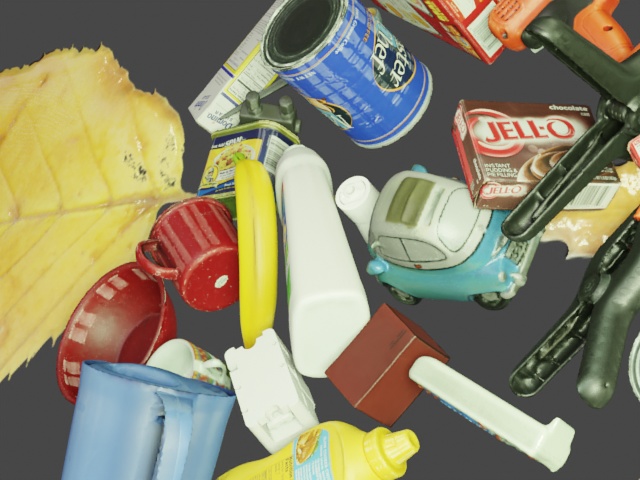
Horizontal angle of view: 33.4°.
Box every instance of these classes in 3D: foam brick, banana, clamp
[{"bbox_3d":[0.054,0.102,0.864,0.078,0.051,0.053,-49,41,6],"label":"foam brick"},{"bbox_3d":[-0.058,0.009,0.988,0.070,0.037,0.198,128,140,-81],"label":"banana"},{"bbox_3d":[0.214,-0.084,0.769,0.036,0.209,0.165,41,132,46],"label":"clamp"},{"bbox_3d":[0.198,0.048,0.763,0.171,0.039,0.120,-56,16,-21],"label":"clamp"}]

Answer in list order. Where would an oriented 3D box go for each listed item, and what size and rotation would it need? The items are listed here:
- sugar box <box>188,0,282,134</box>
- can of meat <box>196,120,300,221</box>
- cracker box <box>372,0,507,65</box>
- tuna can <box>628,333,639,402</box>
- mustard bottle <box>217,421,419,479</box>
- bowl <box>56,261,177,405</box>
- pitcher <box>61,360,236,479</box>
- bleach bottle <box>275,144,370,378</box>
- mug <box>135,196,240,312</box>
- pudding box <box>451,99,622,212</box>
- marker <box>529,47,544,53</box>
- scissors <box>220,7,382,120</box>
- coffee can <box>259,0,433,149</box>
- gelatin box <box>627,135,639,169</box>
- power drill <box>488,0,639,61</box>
[{"bbox_3d":[-0.073,-0.194,1.187,0.176,0.048,0.093,-52,19,6],"label":"sugar box"},{"bbox_3d":[-0.077,-0.070,1.110,0.102,0.057,0.084,-7,60,42],"label":"can of meat"},{"bbox_3d":[0.082,-0.271,1.014,0.072,0.164,0.214,-49,40,2],"label":"cracker box"},{"bbox_3d":[0.250,0.085,0.700,0.086,0.033,0.086,-25,48,30],"label":"tuna can"},{"bbox_3d":[-0.004,0.198,0.846,0.192,0.058,0.096,-33,40,24],"label":"mustard bottle"},{"bbox_3d":[-0.199,0.105,1.104,0.162,0.055,0.162,-25,48,30],"label":"bowl"},{"bbox_3d":[-0.157,0.227,0.886,0.145,0.149,0.243,11,86,24],"label":"pitcher"},{"bbox_3d":[-0.006,0.001,0.974,0.068,0.102,0.251,-6,40,-4],"label":"bleach bottle"},{"bbox_3d":[-0.124,0.017,1.054,0.082,0.117,0.093,52,132,44],"label":"mug"},{"bbox_3d":[0.166,-0.066,0.834,0.039,0.113,0.090,107,160,-48],"label":"pudding box"},{"bbox_3d":[0.234,-0.204,0.931,0.121,0.020,0.020,-31,45,25],"label":"marker"},{"bbox_3d":[-0.009,-0.170,1.115,0.201,0.016,0.096,-40,42,-2],"label":"scissors"},{"bbox_3d":[0.026,-0.166,1.012,0.103,0.140,0.103,-25,48,30],"label":"coffee can"},{"bbox_3d":[0.274,-0.065,0.753,0.089,0.073,0.030,-34,44,23],"label":"gelatin box"},{"bbox_3d":[0.245,-0.195,0.866,0.185,0.057,0.188,-47,45,17],"label":"power drill"}]
